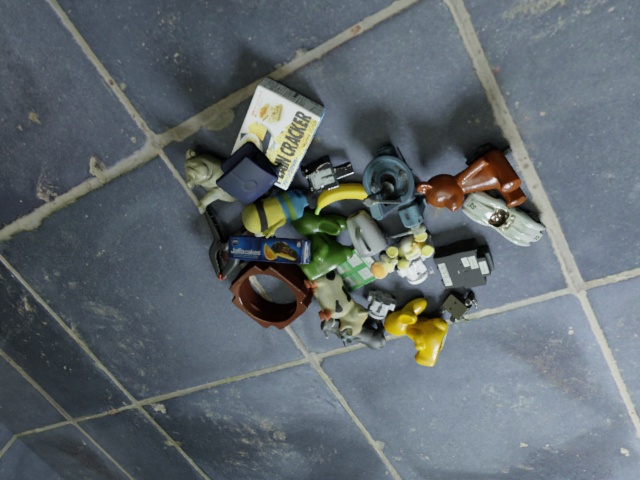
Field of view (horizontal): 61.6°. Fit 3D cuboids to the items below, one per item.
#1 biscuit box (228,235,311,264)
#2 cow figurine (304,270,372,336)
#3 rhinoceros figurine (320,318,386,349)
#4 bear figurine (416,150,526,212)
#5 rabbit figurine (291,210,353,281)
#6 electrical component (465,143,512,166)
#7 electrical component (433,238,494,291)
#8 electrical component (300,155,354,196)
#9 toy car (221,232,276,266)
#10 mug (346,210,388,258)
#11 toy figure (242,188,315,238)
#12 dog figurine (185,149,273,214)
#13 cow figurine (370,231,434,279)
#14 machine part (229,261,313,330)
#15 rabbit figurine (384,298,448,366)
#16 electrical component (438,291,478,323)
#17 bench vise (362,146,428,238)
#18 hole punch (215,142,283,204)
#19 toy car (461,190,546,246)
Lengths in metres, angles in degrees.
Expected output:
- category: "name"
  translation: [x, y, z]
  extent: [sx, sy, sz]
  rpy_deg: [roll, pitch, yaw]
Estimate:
- category: "biscuit box"
  translation: [-0.128, 0.023, 1.341]
  extent: [0.203, 0.059, 0.062]
  rpy_deg: [3, 90, 19]
- category: "cow figurine"
  translation: [0.054, 0.167, 1.444]
  extent: [0.127, 0.085, 0.195]
  rpy_deg: [-26, 88, -14]
- category: "rhinoceros figurine"
  translation: [0.093, 0.258, 1.518]
  extent: [0.190, 0.112, 0.073]
  rpy_deg: [20, 128, -7]
- category: "bear figurine"
  translation: [0.321, -0.109, 1.158]
  extent: [0.196, 0.132, 0.120]
  rpy_deg: [-28, 149, 12]
- category: "rabbit figurine"
  translation: [-0.003, -0.004, 1.372]
  extent: [0.159, 0.121, 0.170]
  rpy_deg: [-28, 97, 26]
- category: "electrical component"
  translation: [0.377, -0.184, 1.197]
  extent: [0.063, 0.021, 0.094]
  rpy_deg: [42, 124, -13]
- category: "electrical component"
  translation: [0.363, 0.062, 1.343]
  extent: [0.134, 0.058, 0.114]
  rpy_deg: [-12, 120, 23]
- category: "electrical component"
  translation: [0.019, -0.162, 1.293]
  extent: [0.119, 0.048, 0.074]
  rpy_deg: [-23, 118, 5]
- category: "toy car"
  translation: [-0.198, 0.000, 1.465]
  extent: [0.202, 0.053, 0.089]
  rpy_deg: [-34, 87, 30]
- category: "mug"
  translation: [0.107, -0.014, 1.341]
  extent: [0.081, 0.109, 0.107]
  rpy_deg: [-25, 100, 29]
- category: "toy figure"
  translation: [-0.106, -0.076, 1.330]
  extent: [0.180, 0.082, 0.089]
  rpy_deg: [-28, 107, -7]
- category: "dog figurine"
  translation: [-0.228, -0.165, 1.349]
  extent: [0.191, 0.121, 0.172]
  rpy_deg: [-16, 122, 9]
- category: "cow figurine"
  translation: [0.201, 0.033, 1.337]
  extent: [0.167, 0.098, 0.068]
  rpy_deg: [-30, 94, 15]
- category: "machine part"
  translation: [-0.136, 0.142, 1.522]
  extent: [0.201, 0.087, 0.201]
  rpy_deg: [40, 126, -11]
- category: "rabbit figurine"
  translation: [0.254, 0.242, 1.462]
  extent: [0.173, 0.122, 0.162]
  rpy_deg: [19, 135, 27]
- category: "electrical component"
  translation: [0.371, 0.178, 1.428]
  extent: [0.078, 0.045, 0.102]
  rpy_deg: [38, 127, 25]
- category: "bench vise"
  translation: [0.160, -0.093, 1.198]
  extent: [0.129, 0.240, 0.223]
  rpy_deg: [-7, 105, 30]
- category: "hole punch"
  translation: [-0.168, -0.147, 1.248]
  extent: [0.142, 0.092, 0.115]
  rpy_deg: [-39, 111, 20]
- category: "toy car"
  translation: [0.426, -0.052, 1.249]
  extent: [0.202, 0.056, 0.073]
  rpy_deg: [29, 126, -3]
